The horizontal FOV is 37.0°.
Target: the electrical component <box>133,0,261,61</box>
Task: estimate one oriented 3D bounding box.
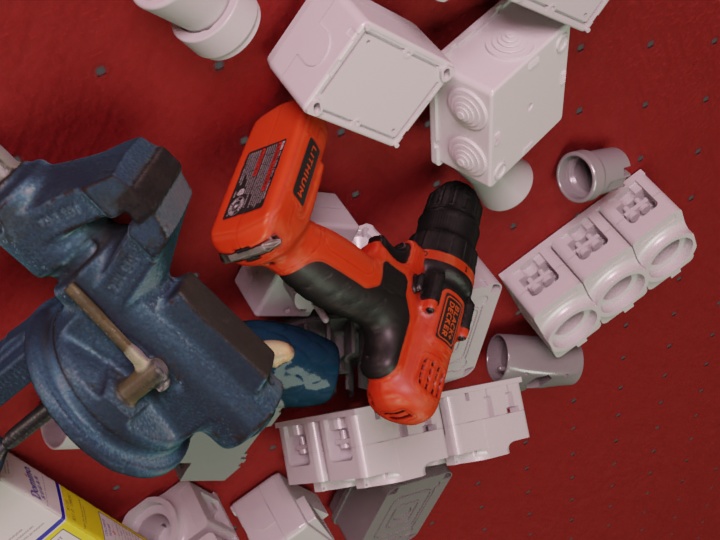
[{"bbox_3d":[-0.083,-0.138,0.549,0.045,0.045,0.055,-42,144,9],"label":"electrical component"}]

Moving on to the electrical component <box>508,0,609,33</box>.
[{"bbox_3d":[0.107,-0.190,0.629,0.096,0.061,0.061,7,127,-43],"label":"electrical component"}]

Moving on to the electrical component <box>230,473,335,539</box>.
[{"bbox_3d":[-0.061,0.232,0.972,0.061,0.061,0.096,-36,144,0],"label":"electrical component"}]

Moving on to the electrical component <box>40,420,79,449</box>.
[{"bbox_3d":[-0.168,0.088,0.738,0.077,0.044,0.079,7,127,-43],"label":"electrical component"}]

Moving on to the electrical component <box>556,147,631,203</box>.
[{"bbox_3d":[0.183,-0.076,0.839,0.046,0.040,0.040,-15,140,-35],"label":"electrical component"}]

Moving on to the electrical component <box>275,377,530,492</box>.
[{"bbox_3d":[0.039,0.137,0.892,0.186,0.060,0.105,-5,171,-40],"label":"electrical component"}]

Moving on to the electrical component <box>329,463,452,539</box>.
[{"bbox_3d":[0.026,0.209,1.016,0.078,0.057,0.113,-8,138,-34],"label":"electrical component"}]

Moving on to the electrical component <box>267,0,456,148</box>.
[{"bbox_3d":[0.003,-0.119,0.626,0.096,0.061,0.061,14,121,-47],"label":"electrical component"}]

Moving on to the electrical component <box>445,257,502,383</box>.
[{"bbox_3d":[0.055,0.036,0.847,0.078,0.057,0.113,-15,140,-26],"label":"electrical component"}]

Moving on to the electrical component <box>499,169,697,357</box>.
[{"bbox_3d":[0.207,0.000,0.923,0.150,0.061,0.089,-37,144,2],"label":"electrical component"}]

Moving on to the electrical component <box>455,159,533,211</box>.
[{"bbox_3d":[0.089,-0.075,0.763,0.044,0.044,0.065,-43,138,11],"label":"electrical component"}]

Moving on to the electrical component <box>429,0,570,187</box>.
[{"bbox_3d":[0.090,-0.113,0.689,0.100,0.048,0.099,-43,149,-26],"label":"electrical component"}]

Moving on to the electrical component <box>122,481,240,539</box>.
[{"bbox_3d":[-0.185,0.270,0.878,0.186,0.105,0.060,-37,144,2],"label":"electrical component"}]

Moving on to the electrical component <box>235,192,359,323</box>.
[{"bbox_3d":[-0.035,0.002,0.720,0.047,0.075,0.083,2,130,-40],"label":"electrical component"}]

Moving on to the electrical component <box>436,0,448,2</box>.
[{"bbox_3d":[0.037,-0.177,0.571,0.043,0.081,0.043,-22,142,-18],"label":"electrical component"}]

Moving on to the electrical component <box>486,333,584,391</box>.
[{"bbox_3d":[0.152,0.088,0.990,0.077,0.043,0.079,5,155,-20],"label":"electrical component"}]

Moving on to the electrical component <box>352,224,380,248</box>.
[{"bbox_3d":[0.000,0.000,0.774,0.043,0.043,0.062,-23,143,-16],"label":"electrical component"}]
